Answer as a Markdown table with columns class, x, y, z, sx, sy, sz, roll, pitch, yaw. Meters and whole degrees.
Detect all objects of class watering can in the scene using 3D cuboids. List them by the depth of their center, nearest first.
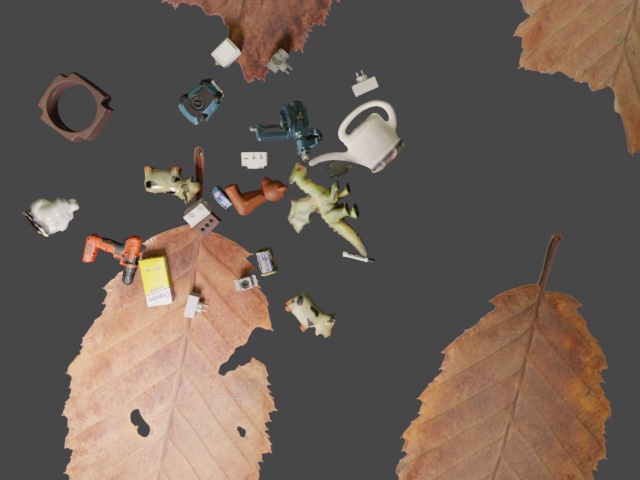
| class | x | y | z | sx | sy | sz | roll | pitch | yaw |
| --- | --- | --- | --- | --- | --- | --- | --- | --- | --- |
| watering can | 0.146 | -0.327 | 1.814 | 0.346 | 0.105 | 0.223 | -44 | 98 | 6 |

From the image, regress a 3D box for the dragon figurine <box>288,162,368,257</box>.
| class | x | y | z | sx | sy | sz | roll | pitch | yaw |
| --- | --- | --- | --- | --- | --- | --- | --- | --- | --- |
| dragon figurine | 0.006 | -0.093 | 1.857 | 0.242 | 0.124 | 0.405 | -13 | 108 | 18 |

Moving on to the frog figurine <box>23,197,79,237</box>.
| class | x | y | z | sx | sy | sz | roll | pitch | yaw |
| --- | --- | --- | --- | --- | --- | --- | --- | --- | --- |
| frog figurine | -0.941 | -0.098 | 1.821 | 0.137 | 0.120 | 0.162 | 44 | 59 | 1 |
